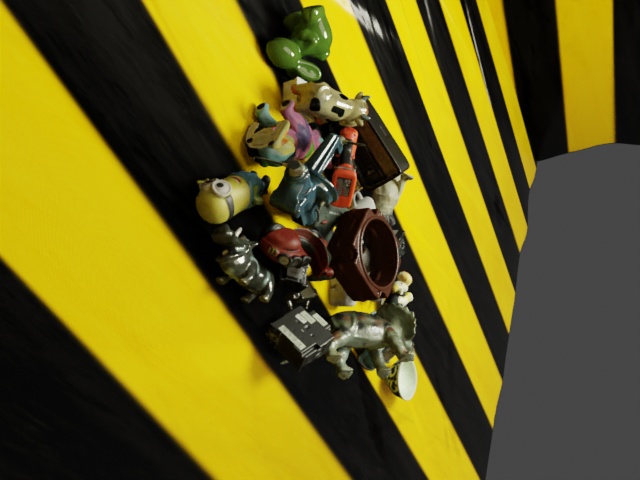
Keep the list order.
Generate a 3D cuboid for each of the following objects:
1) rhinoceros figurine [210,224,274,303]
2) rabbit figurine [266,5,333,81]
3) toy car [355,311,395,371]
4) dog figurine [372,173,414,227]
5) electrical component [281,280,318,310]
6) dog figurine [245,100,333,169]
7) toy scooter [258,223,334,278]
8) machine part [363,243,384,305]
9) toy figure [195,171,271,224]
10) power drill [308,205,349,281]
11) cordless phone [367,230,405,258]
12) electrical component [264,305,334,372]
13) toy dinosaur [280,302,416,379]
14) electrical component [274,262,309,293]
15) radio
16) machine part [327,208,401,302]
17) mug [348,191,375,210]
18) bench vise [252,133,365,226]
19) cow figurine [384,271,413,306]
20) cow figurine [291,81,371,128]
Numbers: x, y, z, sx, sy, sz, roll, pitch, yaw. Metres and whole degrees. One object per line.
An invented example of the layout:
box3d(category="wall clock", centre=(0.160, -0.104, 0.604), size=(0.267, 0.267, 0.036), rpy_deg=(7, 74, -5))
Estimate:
box3d(category="rhinoceros figurine", centre=(-0.154, 0.048, 1.088), size=(0.190, 0.073, 0.112), rpy_deg=(54, 47, -36))
box3d(category="rabbit figurine", centre=(-0.059, -0.457, 1.288), size=(0.170, 0.121, 0.158), rpy_deg=(-41, 127, -29))
box3d(category="toy car", centre=(0.170, 0.282, 1.492), size=(0.109, 0.103, 0.161), rpy_deg=(46, 52, -43))
box3d(category="dog figurine", centre=(0.191, -0.122, 1.609), size=(0.172, 0.121, 0.190), rpy_deg=(-39, 150, -76))
box3d(category="electrical component", centre=(-0.051, 0.123, 1.253), size=(0.102, 0.045, 0.078), rpy_deg=(-11, 66, -58))
box3d(category="dog figurine", centre=(-0.060, -0.207, 1.232), size=(0.219, 0.109, 0.191), rpy_deg=(45, 50, -46))
box3d(category="toy scooter", centre=(-0.039, 0.028, 1.149), size=(0.184, 0.075, 0.135), rpy_deg=(2, 43, -44))
box3d(category="machine part", centre=(0.128, 0.089, 1.479), size=(0.243, 0.079, 0.079), rpy_deg=(55, 44, -33))
box3d(category="toy figure", centre=(-0.171, -0.090, 1.078), size=(0.180, 0.082, 0.089), rpy_deg=(-27, 108, -56))
box3d(category="power drill", centre=(-0.003, -0.004, 1.317), size=(0.232, 0.086, 0.207), rpy_deg=(-9, 86, -54))
box3d(category="cordless phone", centre=(0.207, 0.068, 1.611), size=(0.146, 0.089, 0.184), rpy_deg=(-48, 134, -47))
box3d(category="electrical component", centre=(-0.038, 0.211, 1.186), size=(0.134, 0.115, 0.058), rpy_deg=(-23, 148, -47))
box3d(category="toy dinosaur", centre=(0.091, 0.235, 1.327), size=(0.405, 0.131, 0.192), rpy_deg=(11, 37, -21))
box3d(category="electrical component", centre=(-0.063, 0.054, 1.213), size=(0.075, 0.048, 0.119), rpy_deg=(22, 56, -22))
box3d(category="radio", centre=(0.122, -0.250, 1.423), size=(0.229, 0.131, 0.073), rpy_deg=(58, 39, -2))
box3d(category="machine part", centre=(0.116, 0.035, 1.333), size=(0.201, 0.087, 0.201), rpy_deg=(57, 43, -32))
box3d(category="mug", centre=(0.111, -0.085, 1.486), size=(0.109, 0.081, 0.107), rpy_deg=(64, 29, -19))
box3d(category="bench vise", centre=(-0.016, -0.143, 1.144), size=(0.240, 0.129, 0.223), rpy_deg=(-57, 150, -19))
box3d(category="cow figurine", centre=(0.219, 0.175, 1.576), size=(0.098, 0.068, 0.167), rpy_deg=(-21, 124, -39))
box3d(category="cow figurine", centre=(0.036, -0.320, 1.275), size=(0.195, 0.127, 0.085), rpy_deg=(13, 78, -51))
